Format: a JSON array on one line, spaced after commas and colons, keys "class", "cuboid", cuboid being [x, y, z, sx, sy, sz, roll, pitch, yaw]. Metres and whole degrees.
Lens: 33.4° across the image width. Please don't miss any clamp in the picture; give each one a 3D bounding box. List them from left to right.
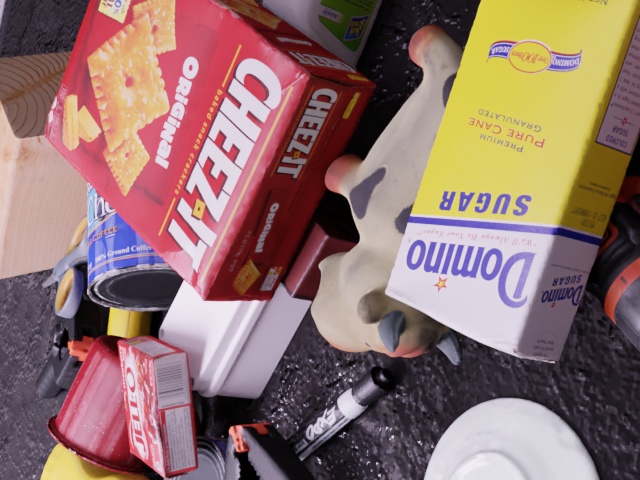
[{"class": "clamp", "cuboid": [-0.224, 0.082, 0.963, 0.172, 0.039, 0.120, -18, 68, 62]}, {"class": "clamp", "cuboid": [-0.027, 0.225, 0.691, 0.165, 0.036, 0.210, -41, 59, 36]}]

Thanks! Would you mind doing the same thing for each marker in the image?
[{"class": "marker", "cuboid": [0.007, 0.119, 0.703, 0.121, 0.020, 0.020, -45, 48, 34]}]

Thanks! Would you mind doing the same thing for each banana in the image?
[{"class": "banana", "cuboid": [-0.167, 0.077, 0.921, 0.070, 0.037, 0.198, 150, 126, -68]}]

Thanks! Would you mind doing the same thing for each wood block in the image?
[{"class": "wood block", "cuboid": [-0.255, -0.064, 0.963, 0.090, 0.090, 0.206, 62, 147, 26]}]

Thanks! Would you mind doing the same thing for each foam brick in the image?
[{"class": "foam brick", "cuboid": [-0.005, 0.001, 0.725, 0.078, 0.052, 0.051, 50, 118, 44]}]

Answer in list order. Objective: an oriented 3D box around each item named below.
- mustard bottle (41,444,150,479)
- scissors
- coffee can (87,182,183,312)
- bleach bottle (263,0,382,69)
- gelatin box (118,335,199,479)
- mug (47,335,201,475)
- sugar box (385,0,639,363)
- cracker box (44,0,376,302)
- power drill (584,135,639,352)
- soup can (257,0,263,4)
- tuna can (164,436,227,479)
[{"class": "mustard bottle", "cuboid": [-0.160, 0.230, 0.847, 0.192, 0.058, 0.096, 13, 97, 51]}, {"class": "scissors", "cuboid": [-0.230, 0.043, 0.945, 0.202, 0.016, 0.096, -42, 36, 54]}, {"class": "coffee can", "cuboid": [-0.135, -0.025, 0.852, 0.103, 0.102, 0.140, -27, 60, 44]}, {"class": "bleach bottle", "cuboid": [0.003, -0.187, 0.727, 0.068, 0.102, 0.251, 25, 100, 44]}, {"class": "gelatin box", "cuboid": [-0.118, 0.119, 0.769, 0.073, 0.030, 0.089, 11, 107, 61]}, {"class": "mug", "cuboid": [-0.146, 0.133, 0.843, 0.117, 0.093, 0.081, 27, 95, 18]}, {"class": "sugar box", "cuboid": [0.100, -0.038, 0.524, 0.093, 0.048, 0.176, 25, 98, 47]}, {"class": "cracker box", "cuboid": [-0.086, -0.085, 0.709, 0.214, 0.071, 0.164, 42, 116, 34]}, {"class": "power drill", "cuboid": [0.190, -0.035, 0.490, 0.188, 0.057, 0.184, -54, 44, 26]}, {"class": "soup can", "cuboid": [-0.051, -0.160, 0.814, 0.069, 0.068, 0.102, -18, 67, 47]}, {"class": "tuna can", "cuboid": [-0.079, 0.187, 0.778, 0.086, 0.033, 0.086, -18, 66, 47]}]
